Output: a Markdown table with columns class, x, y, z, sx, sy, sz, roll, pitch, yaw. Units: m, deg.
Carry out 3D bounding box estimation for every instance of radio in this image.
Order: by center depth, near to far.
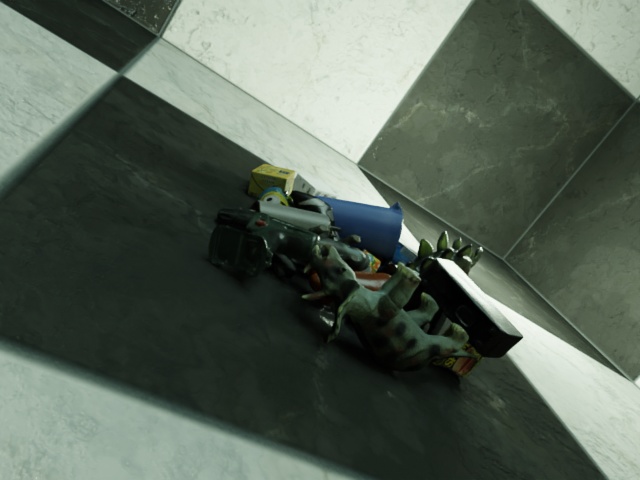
| class | x | y | z | sx | sy | sz | roll | pitch | yaw |
| --- | --- | --- | --- | --- | --- | --- | --- | --- | --- |
| radio | 0.313 | 0.142 | 1.140 | 0.131 | 0.073 | 0.230 | 14 | 31 | -55 |

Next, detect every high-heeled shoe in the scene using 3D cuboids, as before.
| class | x | y | z | sx | sy | sz | roll | pitch | yaw |
| --- | --- | --- | --- | --- | --- | --- | --- | --- | --- |
| high-heeled shoe | -0.003 | -0.004 | 1.259 | 0.249 | 0.086 | 0.145 | 41 | 39 | 0 |

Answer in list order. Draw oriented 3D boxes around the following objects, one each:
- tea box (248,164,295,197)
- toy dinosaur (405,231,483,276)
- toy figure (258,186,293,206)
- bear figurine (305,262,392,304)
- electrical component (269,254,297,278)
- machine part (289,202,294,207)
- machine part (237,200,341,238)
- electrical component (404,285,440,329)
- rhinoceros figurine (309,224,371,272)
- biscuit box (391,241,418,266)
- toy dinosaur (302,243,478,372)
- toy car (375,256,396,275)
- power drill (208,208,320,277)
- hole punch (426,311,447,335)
| class | x | y | z | sx | sy | sz | roll | pitch | yaw |
| --- | --- | --- | --- | --- | --- | --- | --- | --- | --- |
| tea box | -0.127 | -0.155 | 1.447 | 0.098 | 0.068 | 0.170 | 12 | 14 | 1 |
| toy dinosaur | 0.296 | 0.087 | 1.442 | 0.471 | 0.198 | 0.105 | -22 | 40 | -34 |
| toy figure | -0.108 | -0.077 | 1.285 | 0.089 | 0.082 | 0.180 | 33 | 12 | -13 |
| bear figurine | 0.054 | 0.109 | 1.062 | 0.196 | 0.131 | 0.120 | 10 | 23 | -20 |
| electrical component | -0.077 | 0.050 | 1.074 | 0.063 | 0.021 | 0.094 | 26 | 17 | -34 |
| machine part | -0.068 | -0.074 | 1.443 | 0.084 | 0.039 | 0.139 | 35 | 13 | -23 |
| machine part | -0.068 | -0.034 | 1.171 | 0.243 | 0.079 | 0.079 | 10 | 25 | -24 |
| electrical component | 0.191 | 0.142 | 1.198 | 0.134 | 0.115 | 0.058 | 31 | 13 | -19 |
| rhinoceros figurine | 0.036 | 0.040 | 1.141 | 0.190 | 0.112 | 0.073 | 23 | 45 | -29 |
| biscuit box | 0.181 | 0.008 | 1.504 | 0.203 | 0.059 | 0.063 | 39 | 5 | -1 |
| toy dinosaur | 0.135 | 0.164 | 0.973 | 0.404 | 0.192 | 0.131 | 48 | 3 | -23 |
| toy car | 0.151 | 0.056 | 1.491 | 0.202 | 0.053 | 0.089 | 36 | 8 | -13 |
| power drill | -0.127 | -0.002 | 0.995 | 0.232 | 0.086 | 0.207 | 17 | 9 | 12 |
| hole punch | 0.269 | 0.166 | 1.311 | 0.092 | 0.115 | 0.142 | 34 | 12 | 25 |
